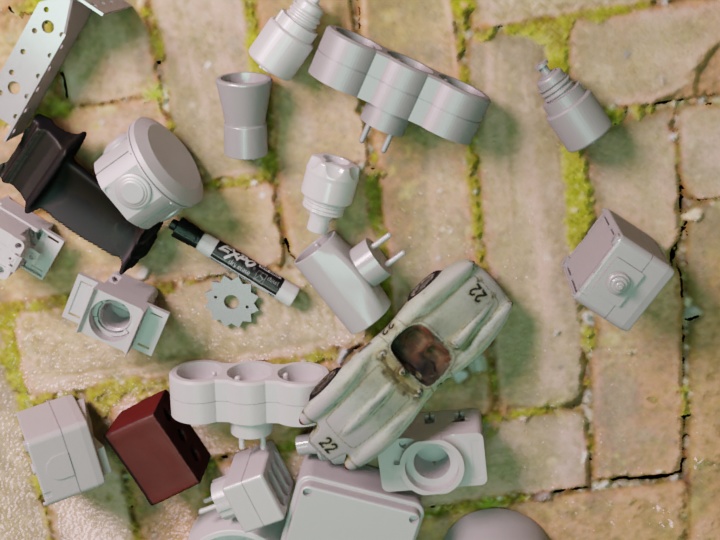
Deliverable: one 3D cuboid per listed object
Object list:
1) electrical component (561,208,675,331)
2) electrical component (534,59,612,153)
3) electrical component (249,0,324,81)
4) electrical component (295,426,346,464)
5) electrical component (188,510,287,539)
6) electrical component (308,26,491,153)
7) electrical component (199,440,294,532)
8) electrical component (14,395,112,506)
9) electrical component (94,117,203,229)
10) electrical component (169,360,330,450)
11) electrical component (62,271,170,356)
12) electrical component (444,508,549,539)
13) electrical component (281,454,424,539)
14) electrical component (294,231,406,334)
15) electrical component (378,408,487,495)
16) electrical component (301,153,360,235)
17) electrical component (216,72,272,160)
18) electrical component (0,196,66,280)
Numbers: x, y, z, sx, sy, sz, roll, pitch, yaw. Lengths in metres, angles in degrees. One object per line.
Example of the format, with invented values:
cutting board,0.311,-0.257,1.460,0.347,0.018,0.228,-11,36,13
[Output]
electrical component,0.204,0.003,0.841,0.061,0.096,0.061,32,108,-7
electrical component,0.161,-0.127,0.831,0.040,0.040,0.078,-34,103,14
electrical component,-0.052,-0.183,0.829,0.040,0.040,0.078,36,107,-7
electrical component,-0.024,0.147,0.934,0.062,0.043,0.043,-11,107,9
electrical component,-0.108,0.268,0.970,0.108,0.060,0.108,1,109,4
electrical component,0.024,-0.128,0.835,0.138,0.052,0.073,24,109,-4
electrical component,-0.106,0.195,0.944,0.077,0.065,0.047,-22,105,11
electrical component,-0.259,0.151,0.935,0.061,0.096,0.061,-18,108,-19
electrical component,-0.166,-0.076,0.853,0.051,0.080,0.080,-32,103,19
electrical component,-0.094,0.121,0.926,0.138,0.052,0.073,1,108,3
electrical component,-0.200,0.033,0.899,0.081,0.063,0.042,25,109,-4
electrical component,0.128,0.268,0.963,0.099,0.064,0.099,-3,114,-8
electrical component,-0.006,0.217,0.945,0.113,0.057,0.078,15,109,-3
electrical component,0.000,0.000,0.883,0.079,0.044,0.077,-36,102,14
electrical component,0.062,0.156,0.923,0.089,0.055,0.050,-5,108,6
electrical component,-0.027,-0.060,0.866,0.043,0.043,0.062,16,110,-1
electrical component,-0.091,-0.120,0.853,0.044,0.044,0.065,2,113,4
electrical component,-0.292,-0.025,0.888,0.081,0.063,0.042,31,108,-6
